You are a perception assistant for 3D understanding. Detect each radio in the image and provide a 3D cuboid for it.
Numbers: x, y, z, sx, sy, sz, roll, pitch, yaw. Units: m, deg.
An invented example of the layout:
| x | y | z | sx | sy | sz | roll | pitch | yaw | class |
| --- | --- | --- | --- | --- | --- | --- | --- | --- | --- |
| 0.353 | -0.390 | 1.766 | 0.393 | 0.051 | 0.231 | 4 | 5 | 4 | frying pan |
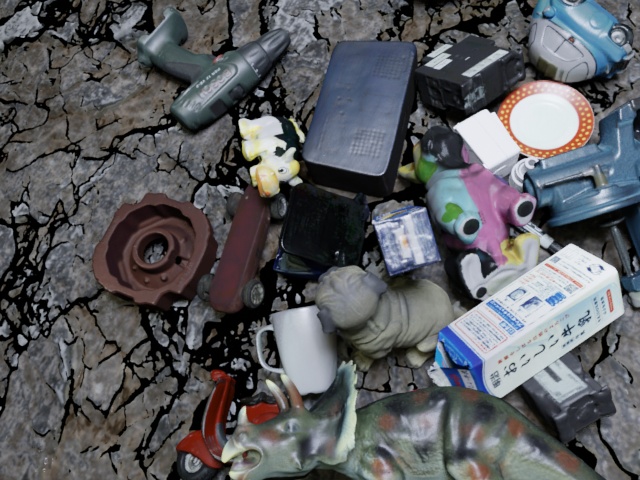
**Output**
| x | y | z | sx | sy | sz | roll | pitch | yaw | class |
| --- | --- | --- | --- | --- | --- | --- | --- | --- | --- |
| 0.063 | -0.186 | 0.801 | 0.131 | 0.073 | 0.229 | 10 | 69 | 16 | radio |

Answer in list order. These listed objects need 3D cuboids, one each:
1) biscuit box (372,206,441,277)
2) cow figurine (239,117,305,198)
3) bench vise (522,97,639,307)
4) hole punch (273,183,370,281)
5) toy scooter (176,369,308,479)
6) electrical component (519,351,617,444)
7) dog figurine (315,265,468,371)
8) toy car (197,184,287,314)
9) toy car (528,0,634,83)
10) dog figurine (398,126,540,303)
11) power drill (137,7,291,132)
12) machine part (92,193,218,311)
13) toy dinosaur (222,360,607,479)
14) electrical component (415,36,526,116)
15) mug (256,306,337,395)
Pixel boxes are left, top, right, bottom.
| x | y | z | sx | sy | sz | roll | pitch | yaw | class |
| --- | --- | --- | --- | --- | --- | --- | --- | --- | --- |
| 0.099 | -0.005 | 0.650 | 0.059 | 0.202 | 0.062 | -17 | 93 | 6 | biscuit box |
| -0.062 | -0.122 | 0.780 | 0.098 | 0.068 | 0.167 | -13 | 42 | -9 | cow figurine |
| 0.379 | -0.041 | 0.662 | 0.224 | 0.129 | 0.240 | -17 | 87 | -6 | bench vise |
| -0.002 | -0.002 | 0.741 | 0.116 | 0.092 | 0.142 | 18 | 61 | -9 | hole punch |
| -0.092 | 0.227 | 0.669 | 0.184 | 0.075 | 0.135 | -7 | 68 | 14 | toy scooter |
| 0.272 | 0.167 | 0.628 | 0.075 | 0.047 | 0.119 | -31 | 27 | -5 | electrical component |
| 0.090 | 0.079 | 0.627 | 0.172 | 0.190 | 0.121 | -22 | 67 | 0 | dog figurine |
| -0.106 | 0.010 | 0.766 | 0.089 | 0.053 | 0.202 | 1 | 62 | 26 | toy car |
| 0.356 | -0.280 | 0.768 | 0.103 | 0.109 | 0.162 | -41 | 74 | 7 | toy car |
| 0.184 | -0.044 | 0.708 | 0.108 | 0.191 | 0.219 | -20 | 34 | -4 | dog figurine |
| -0.189 | -0.303 | 0.900 | 0.207 | 0.086 | 0.232 | 38 | 83 | 14 | power drill |
| -0.238 | 0.018 | 0.789 | 0.179 | 0.056 | 0.179 | -4 | 68 | 9 | machine part |
| 0.118 | 0.208 | 0.530 | 0.405 | 0.131 | 0.192 | -5 | 71 | 7 | toy dinosaur |
| 0.208 | -0.241 | 0.779 | 0.115 | 0.058 | 0.134 | -32 | 38 | -11 | electrical component |
| -0.026 | 0.143 | 0.685 | 0.110 | 0.080 | 0.107 | -11 | 75 | 2 | mug |
